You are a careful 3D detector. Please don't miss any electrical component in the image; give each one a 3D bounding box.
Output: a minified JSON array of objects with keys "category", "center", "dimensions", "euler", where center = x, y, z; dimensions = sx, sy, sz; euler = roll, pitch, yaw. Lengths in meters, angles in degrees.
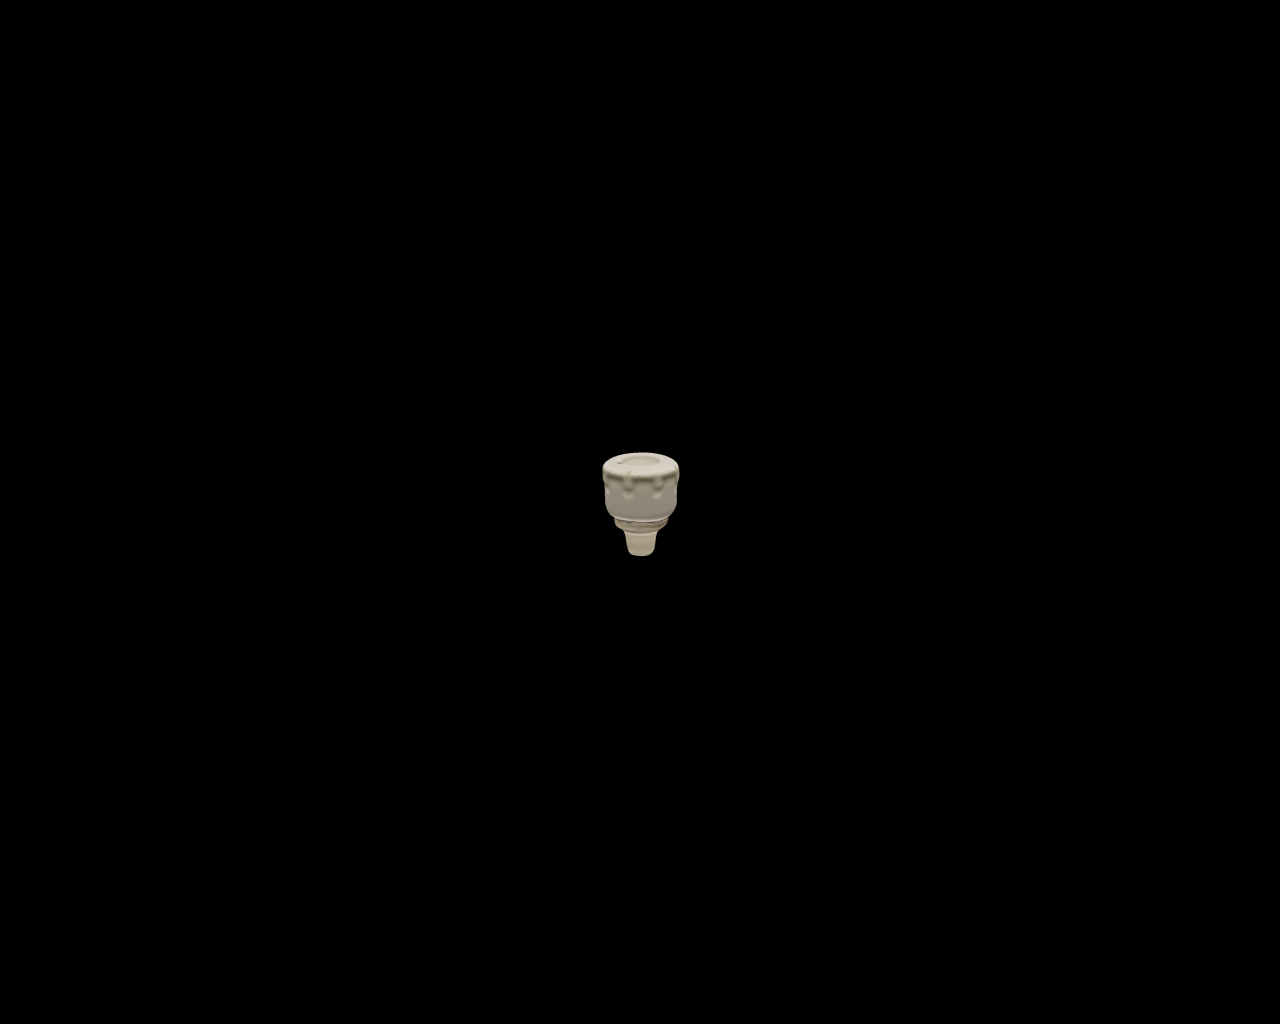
[{"category":"electrical component","center":[0.001,-0.003,0.650],"dimensions":[0.048,0.062,0.048],"euler":[0,18,0]}]
